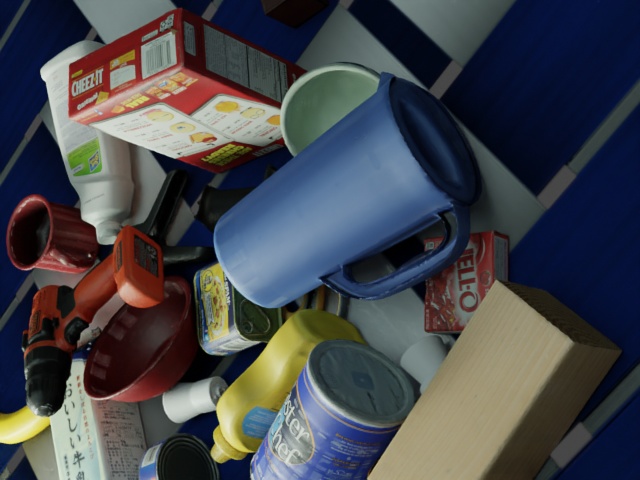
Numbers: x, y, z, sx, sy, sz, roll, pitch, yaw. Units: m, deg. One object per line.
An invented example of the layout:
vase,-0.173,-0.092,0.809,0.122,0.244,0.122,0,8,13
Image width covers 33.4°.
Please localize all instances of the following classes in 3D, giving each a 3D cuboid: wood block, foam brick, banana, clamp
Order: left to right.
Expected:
banana,-0.364,0.212,1.329,0.198,0.037,0.069,-23,69,34
clamp,-0.188,0.013,1.224,0.172,0.039,0.120,-47,50,26
foam brick,-0.033,-0.278,1.145,0.053,0.051,0.078,-29,63,32
wood block,0.143,0.146,0.885,0.091,0.090,0.206,41,108,38

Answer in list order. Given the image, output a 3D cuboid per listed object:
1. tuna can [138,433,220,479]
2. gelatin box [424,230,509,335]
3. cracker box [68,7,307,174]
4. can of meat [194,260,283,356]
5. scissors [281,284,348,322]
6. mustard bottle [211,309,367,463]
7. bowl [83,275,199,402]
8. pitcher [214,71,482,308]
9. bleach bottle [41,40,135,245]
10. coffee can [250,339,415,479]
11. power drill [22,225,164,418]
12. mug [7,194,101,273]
tuna can,-0.146,0.247,1.109,0.034,0.085,0.086,-28,64,35
gelatin box,0.131,0.039,0.957,0.073,0.030,0.089,-7,77,39
cracker box,-0.121,-0.146,1.085,0.164,0.213,0.072,-17,68,36
can of meat,-0.087,0.065,1.107,0.084,0.057,0.102,-26,63,49
scissors,-0.007,0.001,1.089,0.096,0.016,0.202,-13,73,38
mustard bottle,-0.044,0.151,1.036,0.192,0.096,0.058,-49,54,21
bowl,-0.182,0.119,1.161,0.162,0.055,0.162,-33,31,23
pitcher,0.022,-0.025,0.986,0.243,0.145,0.149,-34,23,29
bleach bottle,-0.280,-0.113,1.312,0.103,0.067,0.251,-25,68,35
coffee can,0.010,0.174,0.962,0.103,0.102,0.140,51,127,35
power drill,-0.253,0.084,1.165,0.188,0.057,0.184,-37,38,20
mug,-0.316,0.002,1.304,0.117,0.081,0.093,34,103,39
